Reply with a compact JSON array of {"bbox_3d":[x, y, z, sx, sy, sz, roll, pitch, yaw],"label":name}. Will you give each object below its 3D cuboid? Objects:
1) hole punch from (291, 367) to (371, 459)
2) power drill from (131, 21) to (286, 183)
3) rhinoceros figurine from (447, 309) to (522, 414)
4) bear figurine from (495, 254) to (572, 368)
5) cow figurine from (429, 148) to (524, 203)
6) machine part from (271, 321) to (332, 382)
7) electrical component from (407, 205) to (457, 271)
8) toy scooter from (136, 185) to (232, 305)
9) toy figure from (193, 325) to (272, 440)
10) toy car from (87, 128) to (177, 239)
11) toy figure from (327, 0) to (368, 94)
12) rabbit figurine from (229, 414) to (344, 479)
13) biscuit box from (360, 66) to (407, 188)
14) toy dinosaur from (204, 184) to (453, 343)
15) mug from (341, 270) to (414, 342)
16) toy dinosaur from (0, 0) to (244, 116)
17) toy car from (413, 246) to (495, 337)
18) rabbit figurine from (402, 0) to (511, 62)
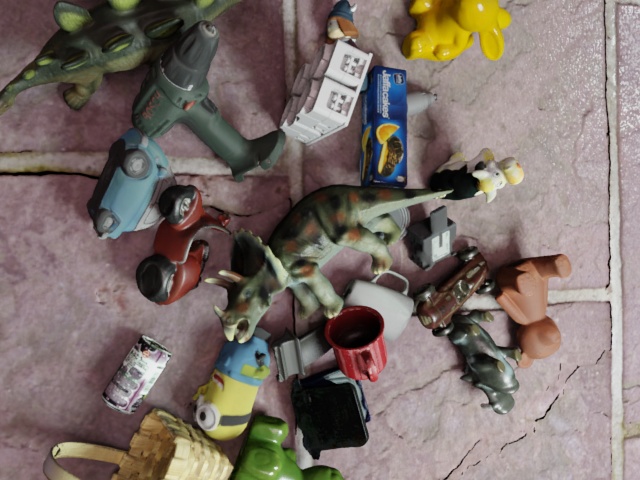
[{"bbox_3d":[0.021,0.272,0.882,0.116,0.092,0.142,-12,100,16],"label":"hole punch"},{"bbox_3d":[-0.148,-0.176,0.752,0.207,0.232,0.086,31,54,-35],"label":"power drill"},{"bbox_3d":[0.288,0.216,0.947,0.073,0.112,0.190,-27,86,-43],"label":"rhinoceros figurine"},{"bbox_3d":[0.392,0.133,0.969,0.120,0.132,0.195,-19,91,-15],"label":"bear figurine"},{"bbox_3d":[0.253,-0.101,0.895,0.098,0.167,0.068,-35,106,-15],"label":"cow figurine"},{"bbox_3d":[-0.016,0.166,0.862,0.139,0.039,0.084,-22,112,-33],"label":"machine part"},{"bbox_3d":[0.190,-0.012,0.912,0.075,0.048,0.119,-29,131,-15],"label":"electrical component"},{"bbox_3d":[-0.192,0.008,0.797,0.135,0.075,0.183,-4,115,-60],"label":"toy scooter"},{"bbox_3d":[-0.127,0.218,0.828,0.089,0.082,0.180,29,80,-14],"label":"toy figure"},{"bbox_3d":[-0.260,-0.071,0.770,0.103,0.109,0.161,21,93,-35],"label":"toy car"},{"bbox_3d":[0.042,-0.314,0.874,0.058,0.064,0.154,-19,98,-59],"label":"toy figure"},{"bbox_3d":[-0.051,0.380,0.825,0.170,0.121,0.159,21,100,-4],"label":"rabbit figurine"},{"bbox_3d":[0.105,-0.181,0.886,0.063,0.059,0.202,4,79,-16],"label":"biscuit box"},{"bbox_3d":[0.004,-0.006,0.828,0.405,0.131,0.192,-44,107,-7],"label":"toy dinosaur"},{"bbox_3d":[0.096,0.099,0.897,0.107,0.081,0.109,26,88,-8],"label":"mug"},{"bbox_3d":[-0.230,-0.285,0.723,0.471,0.199,0.105,-34,104,-12],"label":"toy dinosaur"},{"bbox_3d":[0.241,0.085,0.936,0.202,0.053,0.089,-33,98,-32],"label":"toy car"},{"bbox_3d":[0.235,-0.353,0.882,0.162,0.173,0.122,20,82,-13],"label":"rabbit figurine"}]
